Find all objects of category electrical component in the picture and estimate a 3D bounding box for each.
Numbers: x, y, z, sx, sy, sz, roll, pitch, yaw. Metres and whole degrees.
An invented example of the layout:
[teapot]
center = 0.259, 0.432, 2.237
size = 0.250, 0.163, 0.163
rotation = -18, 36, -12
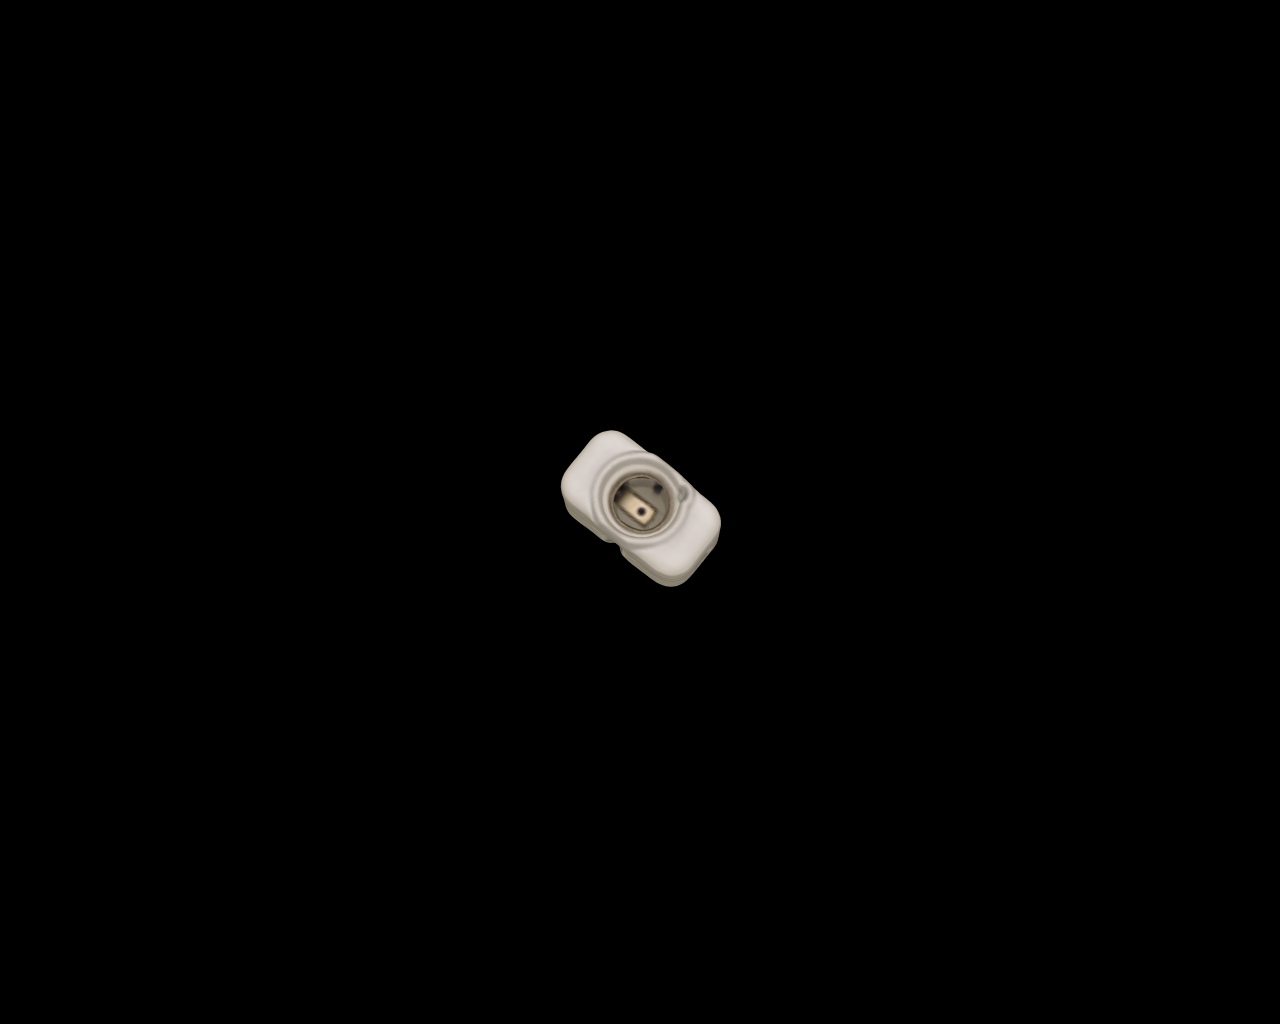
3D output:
[electrical component]
center = 0.001, -0.003, 0.650
size = 0.095, 0.054, 0.059
rotation = 38, -9, 7
